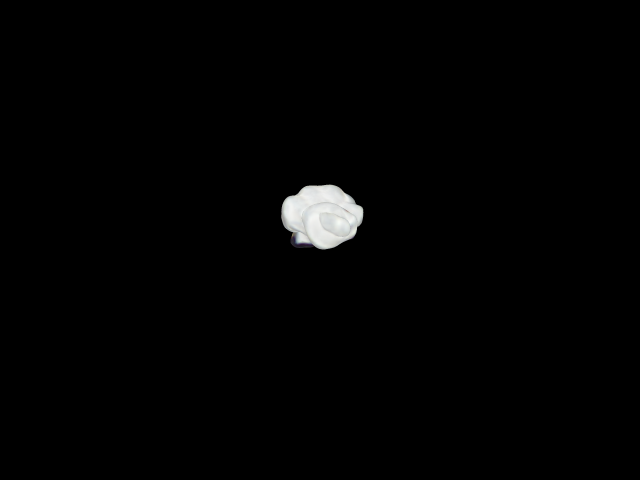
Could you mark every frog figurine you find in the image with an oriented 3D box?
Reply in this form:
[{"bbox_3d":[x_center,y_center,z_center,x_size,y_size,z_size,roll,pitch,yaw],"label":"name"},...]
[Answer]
[{"bbox_3d":[0.003,-0.043,0.850,0.137,0.124,0.158,11,-10,2],"label":"frog figurine"}]
